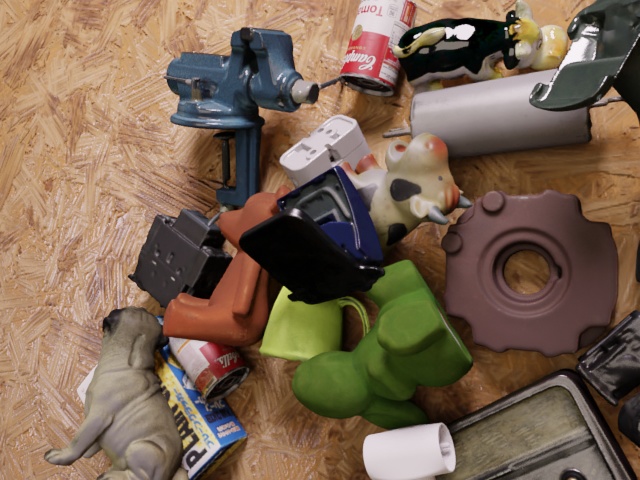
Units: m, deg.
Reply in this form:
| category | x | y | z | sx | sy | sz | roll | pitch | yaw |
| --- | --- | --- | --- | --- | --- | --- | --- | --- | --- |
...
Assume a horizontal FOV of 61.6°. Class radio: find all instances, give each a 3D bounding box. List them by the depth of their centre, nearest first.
| category | x | y | z | sx | sy | sz | roll | pitch | yaw |
| --- | --- | --- | --- | --- | --- | --- | --- | --- | --- |
| radio | 0.176 | 0.233 | 0.526 | 0.229 | 0.073 | 0.131 | -35 | 68 | 22 |

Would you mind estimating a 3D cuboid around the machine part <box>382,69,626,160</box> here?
| category | x | y | z | sx | sy | sz | roll | pitch | yaw |
| --- | --- | --- | --- | --- | --- | --- | --- | --- | --- |
| machine part | 0.184 | -0.127 | 0.553 | 0.243 | 0.079 | 0.079 | -4 | 84 | 27 |

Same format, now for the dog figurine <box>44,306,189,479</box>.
| category | x | y | z | sx | sy | sz | roll | pitch | yaw |
| --- | --- | --- | --- | --- | --- | --- | --- | --- | --- |
| dog figurine | -0.208 | 0.189 | 0.649 | 0.172 | 0.121 | 0.190 | 24 | 75 | -7 |

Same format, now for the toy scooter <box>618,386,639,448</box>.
| category | x | y | z | sx | sy | sz | roll | pitch | yaw |
| --- | --- | --- | --- | --- | --- | --- | --- | --- | --- |
| toy scooter | 0.350 | 0.157 | 0.431 | 0.184 | 0.075 | 0.135 | 40 | 95 | 1 |

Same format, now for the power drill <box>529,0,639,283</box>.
| category | x | y | z | sx | sy | sz | roll | pitch | yaw |
| --- | --- | --- | --- | --- | --- | --- | --- | --- | --- |
| power drill | 0.279 | -0.089 | 0.446 | 0.207 | 0.086 | 0.232 | 27 | 91 | -16 |

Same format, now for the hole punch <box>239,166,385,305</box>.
| category | x | y | z | sx | sy | sz | roll | pitch | yaw |
| --- | --- | --- | --- | --- | --- | --- | --- | --- | --- |
| hole punch | -0.001 | -0.002 | 0.550 | 0.115 | 0.092 | 0.142 | 47 | 137 | -18 |

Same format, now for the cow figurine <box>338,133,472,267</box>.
| category | x | y | z | sx | sy | sz | roll | pitch | yaw |
| --- | --- | --- | --- | --- | --- | --- | --- | --- | --- |
| cow figurine | 0.070 | -0.030 | 0.572 | 0.127 | 0.085 | 0.194 | 44 | 130 | 16 |

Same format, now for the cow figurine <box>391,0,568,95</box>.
| category | x | y | z | sx | sy | sz | roll | pitch | yaw |
| --- | --- | --- | --- | --- | --- | --- | --- | --- | --- |
| cow figurine | 0.164 | -0.202 | 0.557 | 0.168 | 0.098 | 0.068 | -6 | 77 | 27 |

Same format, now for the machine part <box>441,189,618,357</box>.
| category | x | y | z | sx | sy | sz | roll | pitch | yaw |
| --- | --- | --- | --- | --- | --- | --- | --- | --- | --- |
| machine part | 0.207 | 0.033 | 0.539 | 0.180 | 0.056 | 0.179 | -2 | 86 | 26 |

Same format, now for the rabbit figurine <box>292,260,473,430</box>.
| category | x | y | z | sx | sy | sz | roll | pitch | yaw |
| --- | --- | --- | --- | --- | --- | --- | --- | --- | --- |
| rabbit figurine | 0.058 | 0.125 | 0.552 | 0.170 | 0.159 | 0.121 | -31 | 36 | 11 |

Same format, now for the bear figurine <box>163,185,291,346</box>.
| category | x | y | z | sx | sy | sz | roll | pitch | yaw |
| --- | --- | --- | --- | --- | --- | --- | --- | --- | --- |
| bear figurine | -0.102 | 0.024 | 0.646 | 0.132 | 0.120 | 0.195 | 11 | 91 | -8 |

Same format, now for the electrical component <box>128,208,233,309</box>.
| category | x | y | z | sx | sy | sz | roll | pitch | yaw |
| --- | --- | --- | --- | --- | --- | --- | --- | --- | --- |
| electrical component | -0.189 | 0.027 | 0.741 | 0.115 | 0.058 | 0.134 | 32 | 101 | 23 |

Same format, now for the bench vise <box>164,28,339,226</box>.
| category | x | y | z | sx | sy | sz | roll | pitch | yaw |
| --- | --- | --- | --- | --- | --- | --- | --- | --- | --- |
| bench vise | -0.098 | -0.141 | 0.681 | 0.224 | 0.129 | 0.240 | 11 | 111 | 18 |

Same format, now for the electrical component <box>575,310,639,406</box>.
| category | x | y | z | sx | sy | sz | roll | pitch | yaw |
| --- | --- | --- | --- | --- | --- | --- | --- | --- | --- |
| electrical component | 0.291 | 0.091 | 0.481 | 0.048 | 0.075 | 0.119 | 48 | 111 | 22 |
